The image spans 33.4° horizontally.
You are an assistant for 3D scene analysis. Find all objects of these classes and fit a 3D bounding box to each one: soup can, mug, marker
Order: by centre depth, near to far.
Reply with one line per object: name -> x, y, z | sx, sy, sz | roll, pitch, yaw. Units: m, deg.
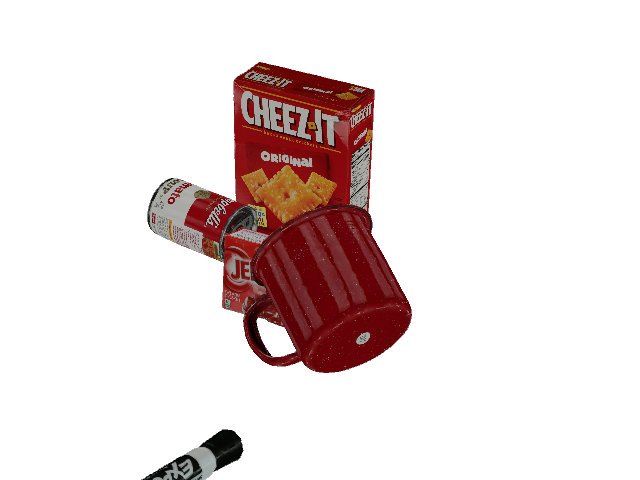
marker -> -0.079, 0.125, 0.549 | 0.020, 0.020, 0.120 | 0, 13, 32
mug -> 0.000, 0.042, 0.724 | 0.117, 0.081, 0.093 | -33, -30, 9
soup can -> -0.128, -0.022, 1.162 | 0.102, 0.068, 0.068 | 22, 9, 25

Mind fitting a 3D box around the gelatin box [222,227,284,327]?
gelatin box -> -0.046, 0.035, 0.962 | 0.089, 0.073, 0.030 | 15, 22, 28

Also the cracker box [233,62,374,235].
cracker box -> -0.024, -0.096, 1.324 | 0.164, 0.214, 0.072 | 17, 36, 23
